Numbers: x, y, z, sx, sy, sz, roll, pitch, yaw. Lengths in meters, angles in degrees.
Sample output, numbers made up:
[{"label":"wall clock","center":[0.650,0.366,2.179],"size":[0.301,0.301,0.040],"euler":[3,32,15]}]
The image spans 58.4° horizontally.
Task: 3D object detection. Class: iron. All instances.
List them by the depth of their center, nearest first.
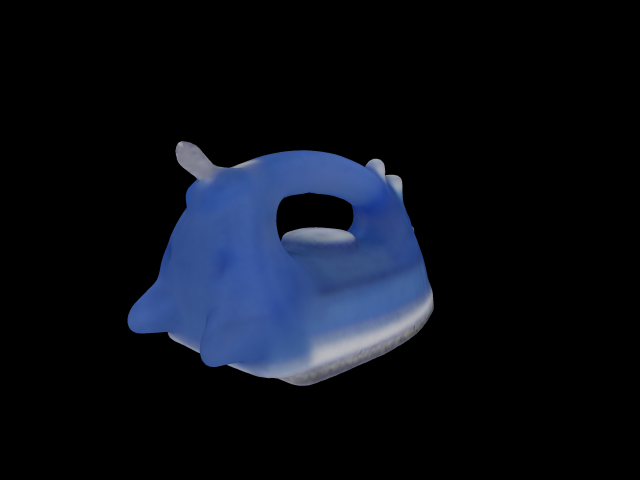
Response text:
[{"label":"iron","center":[0.004,0.001,0.400],"size":[0.118,0.141,0.259],"euler":[10,15,42]}]
